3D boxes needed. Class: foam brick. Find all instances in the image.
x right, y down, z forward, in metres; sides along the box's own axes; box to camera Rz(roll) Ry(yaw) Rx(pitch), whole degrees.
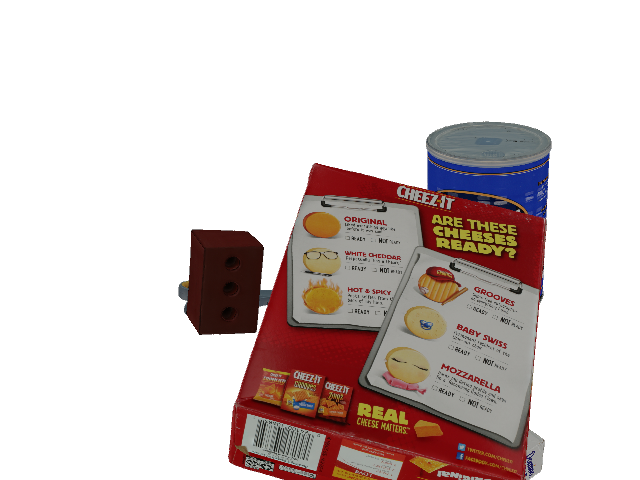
[{"bbox_3d":[-0.082,0.034,0.904,0.053,0.078,0.051,0,15,-19],"label":"foam brick"}]

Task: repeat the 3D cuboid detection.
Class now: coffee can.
[{"bbox_3d":[0.141,-0.020,0.909,0.103,0.140,0.103,-2,23,1],"label":"coffee can"}]

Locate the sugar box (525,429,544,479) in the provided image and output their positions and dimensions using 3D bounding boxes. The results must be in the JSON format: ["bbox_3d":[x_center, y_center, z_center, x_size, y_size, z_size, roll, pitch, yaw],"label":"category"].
[{"bbox_3d":[0.091,0.193,0.883,0.176,0.048,0.093,-28,42,-28],"label":"sugar box"}]

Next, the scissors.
[{"bbox_3d":[-0.055,0.066,1.119,0.202,0.016,0.096,5,20,8],"label":"scissors"}]

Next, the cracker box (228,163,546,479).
[{"bbox_3d":[0.048,0.060,0.665,0.164,0.072,0.213,14,44,3],"label":"cracker box"}]
